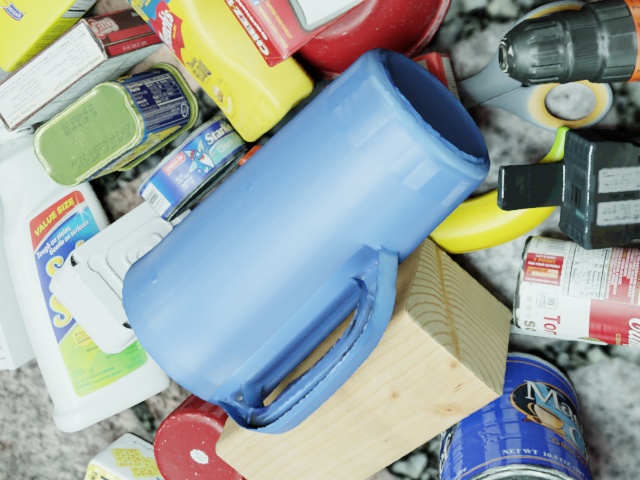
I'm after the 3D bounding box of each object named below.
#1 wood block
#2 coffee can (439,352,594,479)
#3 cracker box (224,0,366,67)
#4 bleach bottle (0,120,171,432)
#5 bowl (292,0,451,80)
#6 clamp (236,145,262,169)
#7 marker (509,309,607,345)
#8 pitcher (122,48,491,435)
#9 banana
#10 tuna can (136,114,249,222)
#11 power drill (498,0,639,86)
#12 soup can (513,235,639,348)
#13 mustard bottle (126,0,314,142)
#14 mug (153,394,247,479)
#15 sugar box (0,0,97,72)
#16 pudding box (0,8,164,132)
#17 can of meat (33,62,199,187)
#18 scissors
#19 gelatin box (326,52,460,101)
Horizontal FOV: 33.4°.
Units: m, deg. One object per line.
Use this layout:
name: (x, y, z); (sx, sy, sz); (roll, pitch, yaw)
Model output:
wood block: (0.029, 0.104, 0.770); (0.090, 0.090, 0.206); (41, 125, -13)
coffee can: (0.132, 0.154, 0.726); (0.103, 0.140, 0.103); (2, 114, 5)
cracker box: (0.011, -0.233, 0.645); (0.213, 0.072, 0.164); (-37, 101, -7)
bleach bottle: (-0.211, 0.020, 0.862); (0.068, 0.102, 0.251); (-5, 108, 67)
bowl: (0.009, -0.186, 0.733); (0.162, 0.055, 0.162); (6, 107, 20)
clamp: (-0.019, 0.012, 0.805); (0.120, 0.039, 0.171); (1, 121, 14)
marker: (0.147, 0.060, 0.772); (0.121, 0.020, 0.020); (5, 108, 21)
pitcher: (-0.005, 0.001, 0.695); (0.149, 0.145, 0.243); (45, 115, -5)
banana: (0.093, -0.024, 0.760); (0.198, 0.037, 0.069); (-14, 85, 25)
tuna can: (-0.094, -0.052, 0.794); (0.086, 0.086, 0.034); (-41, 92, 27)
power drill: (0.189, -0.188, 0.627); (0.184, 0.057, 0.188); (-9, 104, -7)
soup can: (0.188, 0.035, 0.720); (0.102, 0.068, 0.068); (8, 108, 20)
mustard bottle: (-0.089, -0.159, 0.749); (0.058, 0.096, 0.191); (-43, 97, -15)
mug: (-0.079, 0.171, 0.861); (0.093, 0.081, 0.117); (-5, 104, 23)
sugar box: (-0.200, -0.218, 0.803); (0.176, 0.048, 0.093); (-41, 88, 22)
pudding box: (-0.184, -0.131, 0.807); (0.114, 0.090, 0.039); (-31, 93, 27)
can of meat: (-0.156, -0.086, 0.813); (0.102, 0.083, 0.057); (-30, 93, 27)
scissors: (0.114, -0.088, 0.742); (0.202, 0.016, 0.096); (-34, 91, 27)
gelatin box: (0.054, -0.083, 0.742); (0.089, 0.030, 0.073); (-13, 90, 28)
